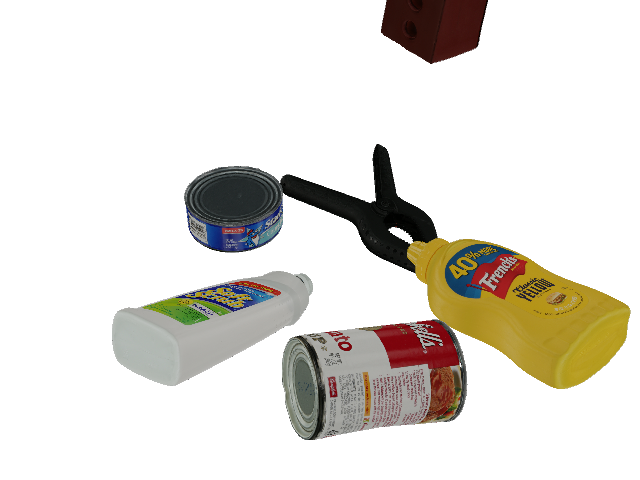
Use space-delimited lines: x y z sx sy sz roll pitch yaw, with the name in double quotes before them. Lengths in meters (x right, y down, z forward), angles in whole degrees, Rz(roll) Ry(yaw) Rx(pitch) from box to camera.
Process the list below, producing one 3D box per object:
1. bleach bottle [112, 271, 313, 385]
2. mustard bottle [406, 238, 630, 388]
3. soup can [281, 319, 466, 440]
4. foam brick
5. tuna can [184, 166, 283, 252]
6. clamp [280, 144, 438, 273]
"bleach bottle" -0.102 0.081 1.171 0.103 0.068 0.250 19 25 33
"mustard bottle" 0.145 0.045 0.865 0.096 0.058 0.192 -29 41 -33
"soup can" 0.033 0.090 0.688 0.102 0.068 0.069 -4 2 -22
"foam brick" 0.082 -0.171 0.735 0.051 0.078 0.053 -27 52 -35
"tuna can" -0.075 -0.027 0.933 0.086 0.034 0.086 -1 39 0
"clamp" 0.061 -0.031 1.267 0.164 0.036 0.210 -16 51 -29
